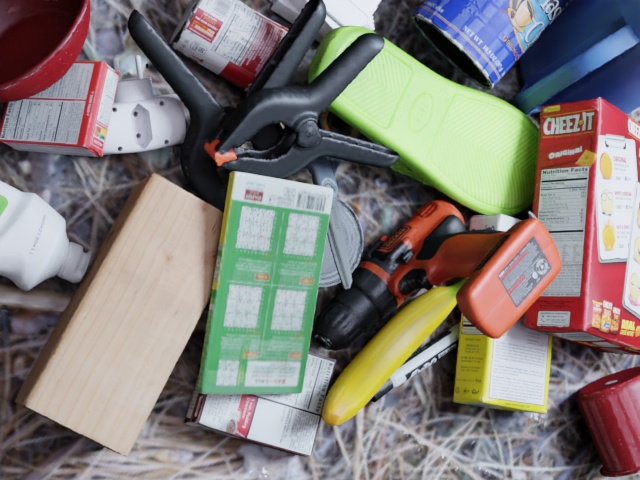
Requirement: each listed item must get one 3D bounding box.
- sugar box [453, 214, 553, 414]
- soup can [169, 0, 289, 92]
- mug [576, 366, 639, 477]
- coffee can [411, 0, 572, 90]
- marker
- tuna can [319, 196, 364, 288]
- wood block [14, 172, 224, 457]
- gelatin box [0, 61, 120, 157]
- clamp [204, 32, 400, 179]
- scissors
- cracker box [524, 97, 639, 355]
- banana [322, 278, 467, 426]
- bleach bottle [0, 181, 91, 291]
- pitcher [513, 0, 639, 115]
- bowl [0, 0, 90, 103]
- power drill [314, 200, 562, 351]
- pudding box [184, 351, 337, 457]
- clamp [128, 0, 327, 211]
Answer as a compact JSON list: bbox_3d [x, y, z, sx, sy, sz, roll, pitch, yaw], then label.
[{"bbox_3d":[0.177,0.070,1.004,0.093,0.048,0.176,15,76,-38],"label":"sugar box"},{"bbox_3d":[-0.072,-0.174,0.936,0.102,0.069,0.068,29,75,-15],"label":"soup can"},{"bbox_3d":[0.305,0.170,1.035,0.117,0.093,0.081,-18,85,-52],"label":"mug"},{"bbox_3d":[0.169,-0.225,0.990,0.102,0.103,0.140,42,93,-12],"label":"coffee can"},{"bbox_3d":[0.089,0.114,0.990,0.121,0.020,0.020,-30,95,-21],"label":"marker"},{"bbox_3d":[-0.006,0.001,0.959,0.086,0.034,0.086,2,83,-20],"label":"tuna can"},{"bbox_3d":[-0.155,0.060,0.867,0.090,0.091,0.206,30,75,-15],"label":"wood block"},{"bbox_3d":[-0.213,-0.108,0.872,0.089,0.030,0.073,5,78,23],"label":"gelatin box"},{"bbox_3d":[-0.008,-0.088,0.891,0.171,0.039,0.120,-26,116,-9],"label":"clamp"},{"bbox_3d":[0.019,-0.055,0.953,0.096,0.016,0.202,-15,70,-32],"label":"scissors"},{"bbox_3d":[0.264,-0.007,1.010,0.163,0.072,0.213,18,75,-48],"label":"cracker box"},{"bbox_3d":[0.061,0.098,0.952,0.037,0.070,0.197,42,64,9],"label":"banana"},{"bbox_3d":[-0.305,-0.015,0.835,0.250,0.068,0.102,22,73,-19],"label":"bleach bottle"},{"bbox_3d":[0.291,-0.190,0.979,0.145,0.243,0.149,17,72,-15],"label":"pitcher"},{"bbox_3d":[-0.244,-0.166,0.853,0.162,0.055,0.162,-9,59,15],"label":"bowl"},{"bbox_3d":[0.098,0.035,0.914,0.184,0.188,0.057,-46,116,-21],"label":"power drill"},{"bbox_3d":[-0.050,0.131,0.927,0.113,0.039,0.090,20,77,-20],"label":"pudding box"},{"bbox_3d":[-0.082,-0.103,0.896,0.164,0.036,0.210,-1,112,-19],"label":"clamp"}]
